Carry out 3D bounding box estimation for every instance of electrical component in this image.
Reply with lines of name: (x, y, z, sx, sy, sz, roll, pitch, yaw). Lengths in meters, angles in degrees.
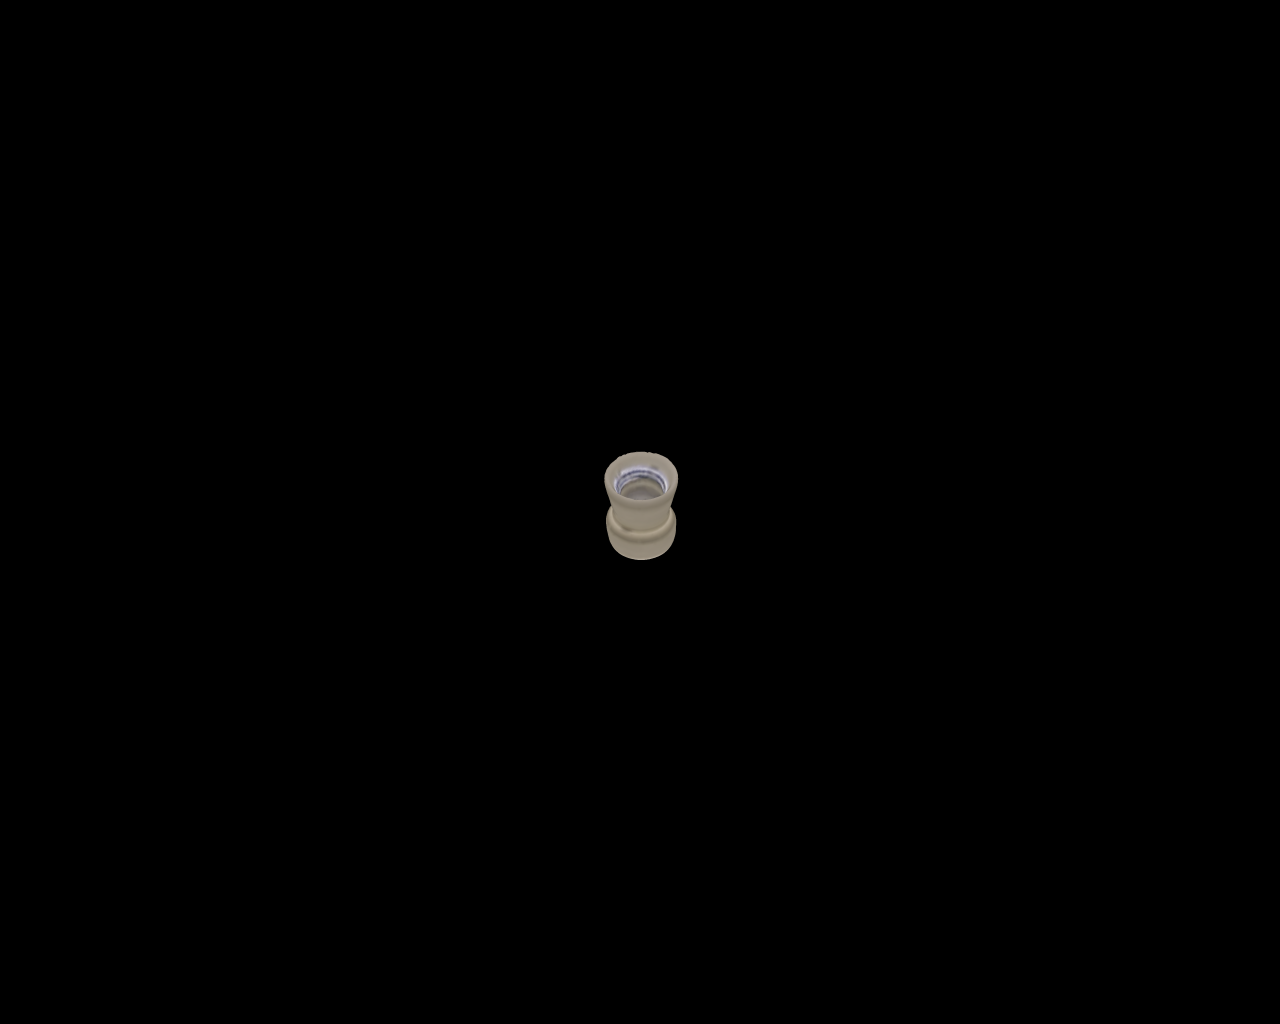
electrical component: (0.001, -0.003, 0.650, 0.045, 0.045, 0.055, 0, -45, 0)
